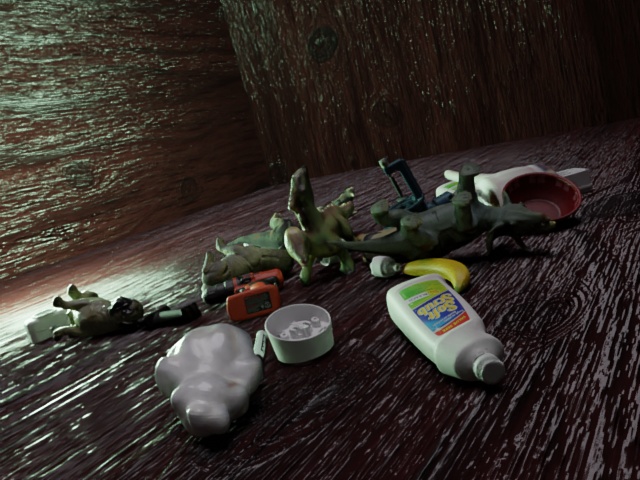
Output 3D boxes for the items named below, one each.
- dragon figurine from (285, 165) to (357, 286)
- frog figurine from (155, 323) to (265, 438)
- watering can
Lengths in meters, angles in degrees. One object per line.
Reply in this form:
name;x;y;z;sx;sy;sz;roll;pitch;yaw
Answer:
dragon figurine;0.004;-0.058;1.153;0.122;0.238;0.420;-8;33;18
frog figurine;-0.143;0.174;0.649;0.137;0.123;0.159;6;1;5
watering can;0.467;-0.137;1.313;0.224;0.102;0.354;-16;30;-2
